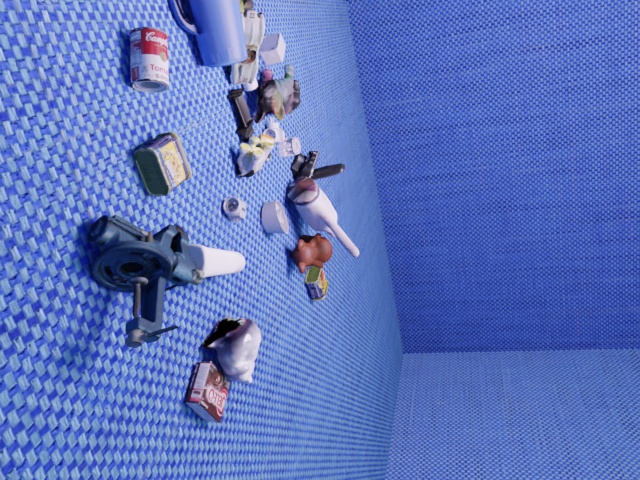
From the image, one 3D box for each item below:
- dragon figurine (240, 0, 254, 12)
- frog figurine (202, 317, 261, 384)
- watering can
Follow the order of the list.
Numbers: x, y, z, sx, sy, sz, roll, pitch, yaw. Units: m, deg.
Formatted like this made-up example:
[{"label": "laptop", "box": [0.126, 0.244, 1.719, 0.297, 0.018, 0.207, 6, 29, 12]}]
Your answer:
[{"label": "dragon figurine", "box": [-0.244, -0.696, 1.329, 0.247, 0.122, 0.404, -100, 180, -70]}, {"label": "frog figurine", "box": [-0.175, 0.259, 1.151, 0.139, 0.122, 0.157, -105, 172, -70]}, {"label": "watering can", "box": [0.005, -0.085, 1.683, 0.220, 0.104, 0.353, 54, -6, -36]}]
